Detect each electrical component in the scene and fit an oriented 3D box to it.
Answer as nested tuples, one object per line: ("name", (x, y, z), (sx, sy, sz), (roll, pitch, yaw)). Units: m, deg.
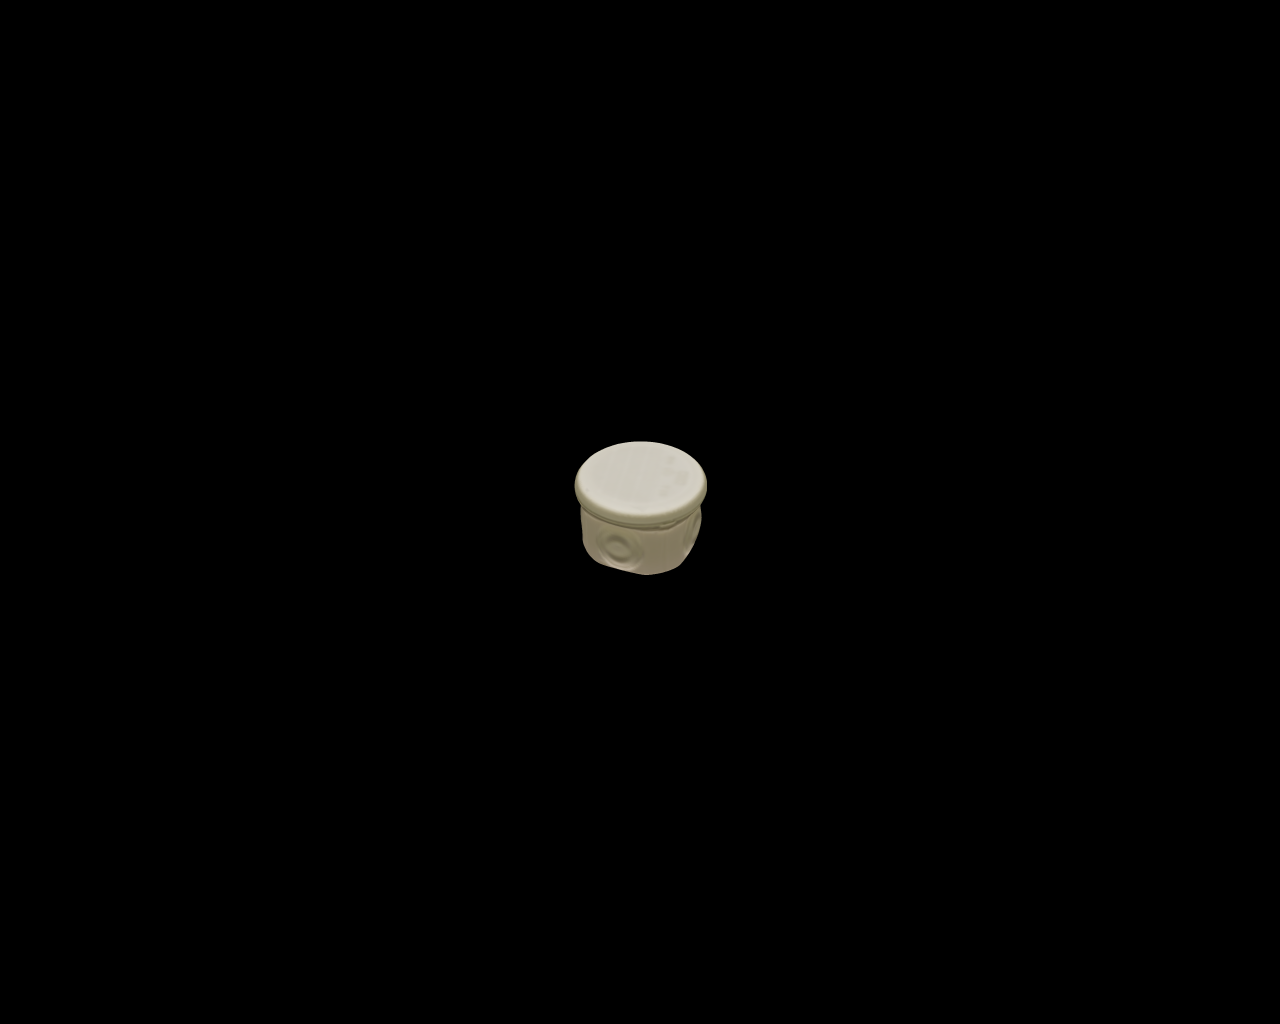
("electrical component", (0.001, -0.003, 0.650), (0.080, 0.050, 0.080), (0, 38, 0))
